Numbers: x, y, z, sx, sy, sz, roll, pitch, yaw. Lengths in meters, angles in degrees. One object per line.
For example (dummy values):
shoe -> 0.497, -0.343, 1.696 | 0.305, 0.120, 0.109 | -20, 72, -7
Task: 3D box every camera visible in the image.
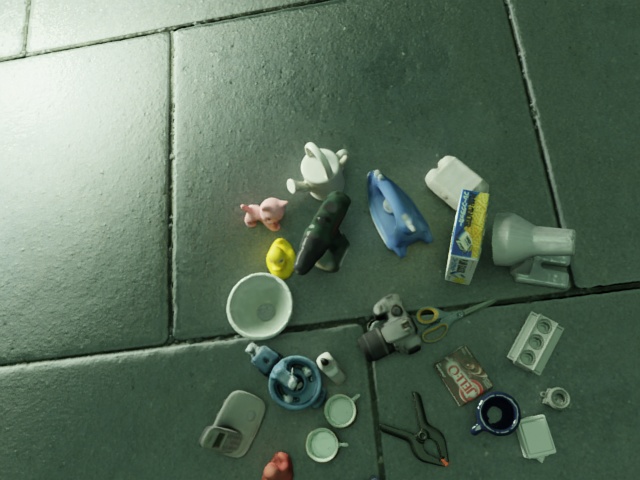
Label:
camera -> 0.153, 0.214, 1.343 | 0.137, 0.101, 0.143 | -26, 69, -1

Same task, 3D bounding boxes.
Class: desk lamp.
desk lamp -> 0.483, 0.021, 1.298 | 0.203, 0.214, 0.118 | 8, 73, 12

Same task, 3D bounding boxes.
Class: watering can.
watering can -> -0.002, -0.175, 1.450 | 0.100, 0.194, 0.173 | 30, 78, 17

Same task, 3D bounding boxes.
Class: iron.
iron -> 0.178, -0.093, 1.423 | 0.118, 0.141, 0.258 | -28, 69, -1

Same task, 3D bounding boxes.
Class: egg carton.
egg carton -> 0.346, -0.140, 1.452 | 0.107, 0.069, 0.150 | -45, 71, -7

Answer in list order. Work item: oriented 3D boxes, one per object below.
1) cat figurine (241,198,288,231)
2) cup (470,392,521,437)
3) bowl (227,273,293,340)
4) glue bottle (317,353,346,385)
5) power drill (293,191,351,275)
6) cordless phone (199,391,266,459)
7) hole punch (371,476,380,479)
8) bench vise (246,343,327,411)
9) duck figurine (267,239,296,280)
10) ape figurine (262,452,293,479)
cat figurine -> -0.142, -0.074, 1.478 | 0.127, 0.118, 0.067 | 7, 72, 11
cup -> 0.375, 0.390, 1.252 | 0.118, 0.095, 0.091 | -36, 70, -4
bowl -> -0.141, 0.170, 1.417 | 0.167, 0.075, 0.167 | -3, 71, 8
glue bottle -> 0.020, 0.286, 1.300 | 0.037, 0.173, 0.078 | -40, 70, -6
power drill -> 0.013, 0.005, 1.379 | 0.075, 0.209, 0.230 | 20, 75, 15
cordless phone -> -0.201, 0.411, 1.285 | 0.094, 0.185, 0.148 | 19, 75, 15
hole punch -> 0.110, 0.577, 1.231 | 0.101, 0.091, 0.108 | -31, 69, -2
bench vise -> -0.092, 0.309, 1.285 | 0.207, 0.220, 0.121 | 15, 74, 14
duck figurine -> -0.104, 0.041, 1.450 | 0.077, 0.086, 0.104 | -2, 71, 8
ape figurine -> -0.099, 0.519, 1.282 | 0.078, 0.092, 0.076 | -33, 69, -3
